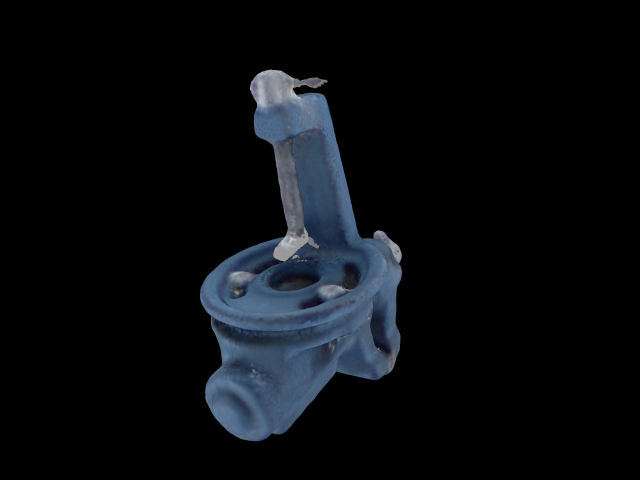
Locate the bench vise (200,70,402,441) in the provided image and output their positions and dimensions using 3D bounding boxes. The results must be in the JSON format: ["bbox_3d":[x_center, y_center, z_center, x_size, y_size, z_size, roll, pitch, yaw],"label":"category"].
[{"bbox_3d":[-0.008,0.001,0.403,0.121,0.220,0.208,2,9,14],"label":"bench vise"}]
